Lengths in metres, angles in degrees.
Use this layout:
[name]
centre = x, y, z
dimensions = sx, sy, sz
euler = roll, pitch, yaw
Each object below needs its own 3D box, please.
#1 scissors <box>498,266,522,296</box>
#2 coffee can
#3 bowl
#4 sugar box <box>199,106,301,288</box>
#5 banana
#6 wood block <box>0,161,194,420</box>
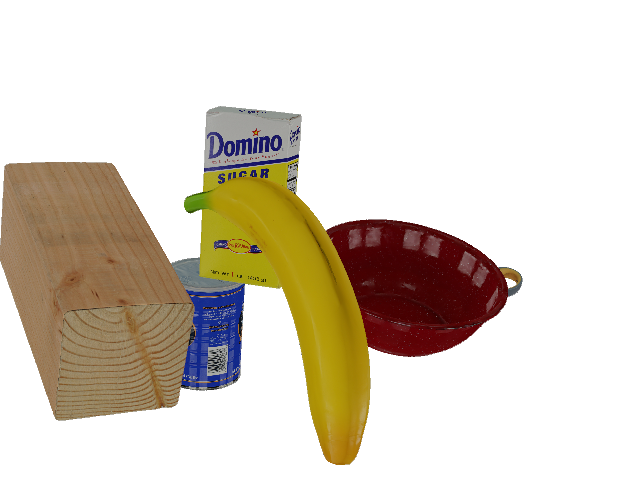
[scissors]
centre = 0.160, 0.051, 1.287
dimensions = 0.201, 0.016, 0.096
euler = -9, 39, -36
[coffee can]
centre = -0.149, 0.104, 1.354
dimensions = 0.103, 0.140, 0.103
euler = 4, 19, -2
[bowl]
centre = 0.066, 0.045, 0.859
dimensions = 0.162, 0.055, 0.162
euler = 8, 29, -4
[sugar box]
centre = -0.073, -0.045, 1.095
dimensions = 0.093, 0.176, 0.048
euler = 7, 16, 16
[banana]
centre = -0.013, 0.029, 0.613
dimensions = 0.037, 0.198, 0.070
euler = 0, -40, -44
[wood block]
centre = -0.172, 0.028, 0.789
dimensions = 0.090, 0.091, 0.206
euler = -3, 32, -27
